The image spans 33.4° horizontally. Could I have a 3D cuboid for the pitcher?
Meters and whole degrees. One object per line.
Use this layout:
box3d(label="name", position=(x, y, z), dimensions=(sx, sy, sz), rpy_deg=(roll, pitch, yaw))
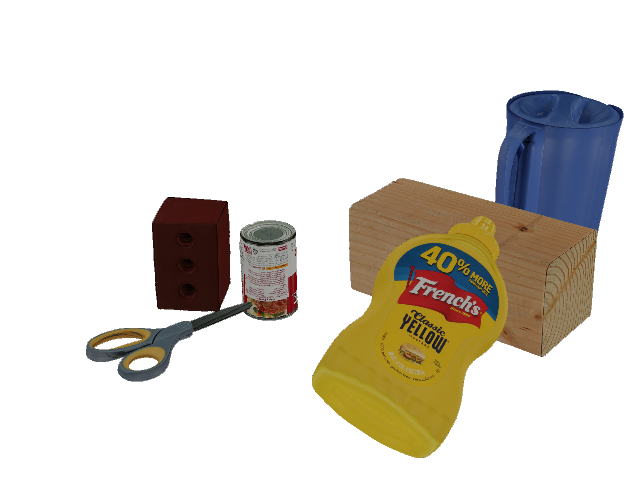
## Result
box3d(label="pitcher", position=(0.272, -0.048, 1.279), dimensions=(0.149, 0.243, 0.145), rpy_deg=(2, 26, 0))

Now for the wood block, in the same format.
box3d(label="wood block", position=(0.134, 0.018, 0.971), dimensions=(0.206, 0.090, 0.090), rpy_deg=(18, 33, 36))

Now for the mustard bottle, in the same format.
box3d(label="mustard bottle", position=(0.079, 0.052, 0.750), dimensions=(0.096, 0.191, 0.058), rpy_deg=(32, -35, 5))

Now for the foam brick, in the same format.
box3d(label="foam brick", position=(-0.103, 0.011, 0.858), dimensions=(0.053, 0.078, 0.051), rpy_deg=(2, 23, 6))

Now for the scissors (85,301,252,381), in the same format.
box3d(label="scissors", position=(-0.145, 0.106, 1.130), dimensions=(0.201, 0.016, 0.096), rpy_deg=(-10, 31, -26))

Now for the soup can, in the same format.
box3d(label="soup can", position=(-0.062, 0.035, 1.275), dimensions=(0.068, 0.102, 0.068), rpy_deg=(-1, 25, 0))
